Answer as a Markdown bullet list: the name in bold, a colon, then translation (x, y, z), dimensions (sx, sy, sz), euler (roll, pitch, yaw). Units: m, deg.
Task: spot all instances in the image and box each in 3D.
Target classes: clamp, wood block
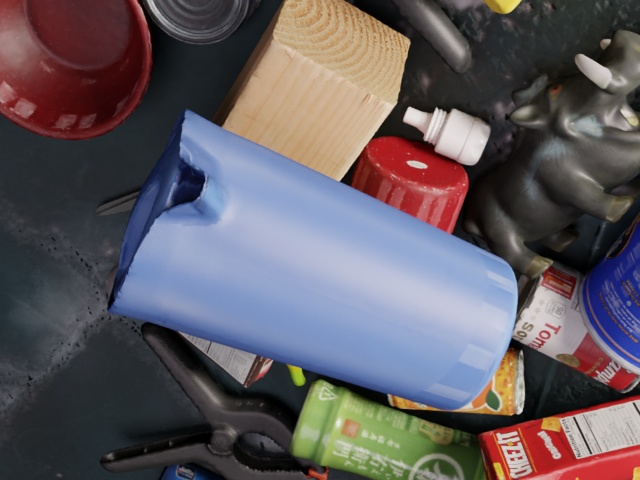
- **clamp**: translation (0.043, -0.179, 0.721), dimensions (0.120, 0.039, 0.171), euler (1, 128, 8)
- **clamp**: translation (-0.095, 0.182, 0.975), dimensions (0.210, 0.036, 0.165), euler (27, 115, -3)
- **wood block**: translation (-0.032, -0.066, 0.750), dimensions (0.090, 0.090, 0.206), euler (28, 130, -11)

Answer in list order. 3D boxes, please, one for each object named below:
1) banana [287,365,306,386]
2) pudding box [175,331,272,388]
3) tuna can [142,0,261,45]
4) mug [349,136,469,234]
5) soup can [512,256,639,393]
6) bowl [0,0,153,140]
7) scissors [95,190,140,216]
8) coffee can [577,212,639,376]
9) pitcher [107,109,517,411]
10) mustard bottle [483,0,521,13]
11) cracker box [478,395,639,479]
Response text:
- **banana**: translation (0.028, 0.054, 0.870), dimensions (0.198, 0.037, 0.069), euler (-33, 128, 32)
- **pudding box**: translation (-0.079, 0.053, 0.880), dimensions (0.113, 0.039, 0.090), euler (38, 127, 17)
- **tuna can**: translation (-0.085, -0.183, 0.757), dimensions (0.086, 0.033, 0.086), euler (7, 122, 12)
- **mug**: translation (0.051, -0.029, 0.787), dimensions (0.117, 0.093, 0.082), euler (39, 125, 34)
- **soup can**: translation (0.196, 0.062, 0.803), dimensions (0.102, 0.068, 0.069), euler (26, 124, 0)
- **bowl**: translation (-0.191, -0.158, 0.790), dimensions (0.162, 0.055, 0.162), euler (8, 122, 12)
- **scissors**: translation (-0.100, -0.063, 0.844), dimensions (0.202, 0.016, 0.096), euler (-1, 123, 16)
- **coffee can**: translation (0.253, 0.016, 0.720), dimensions (0.103, 0.102, 0.140), euler (25, 138, 0)
- **pitcher**: translation (-0.006, 0.023, 0.687), dimensions (0.242, 0.149, 0.145), euler (22, 116, -13)
- **mustard bottle**: translation (0.065, -0.227, 0.649), dimensions (0.191, 0.096, 0.058), euler (43, 123, -11)
- **cracker box**: translation (0.247, 0.210, 0.841), dimensions (0.213, 0.072, 0.164), euler (-14, 117, 2)
